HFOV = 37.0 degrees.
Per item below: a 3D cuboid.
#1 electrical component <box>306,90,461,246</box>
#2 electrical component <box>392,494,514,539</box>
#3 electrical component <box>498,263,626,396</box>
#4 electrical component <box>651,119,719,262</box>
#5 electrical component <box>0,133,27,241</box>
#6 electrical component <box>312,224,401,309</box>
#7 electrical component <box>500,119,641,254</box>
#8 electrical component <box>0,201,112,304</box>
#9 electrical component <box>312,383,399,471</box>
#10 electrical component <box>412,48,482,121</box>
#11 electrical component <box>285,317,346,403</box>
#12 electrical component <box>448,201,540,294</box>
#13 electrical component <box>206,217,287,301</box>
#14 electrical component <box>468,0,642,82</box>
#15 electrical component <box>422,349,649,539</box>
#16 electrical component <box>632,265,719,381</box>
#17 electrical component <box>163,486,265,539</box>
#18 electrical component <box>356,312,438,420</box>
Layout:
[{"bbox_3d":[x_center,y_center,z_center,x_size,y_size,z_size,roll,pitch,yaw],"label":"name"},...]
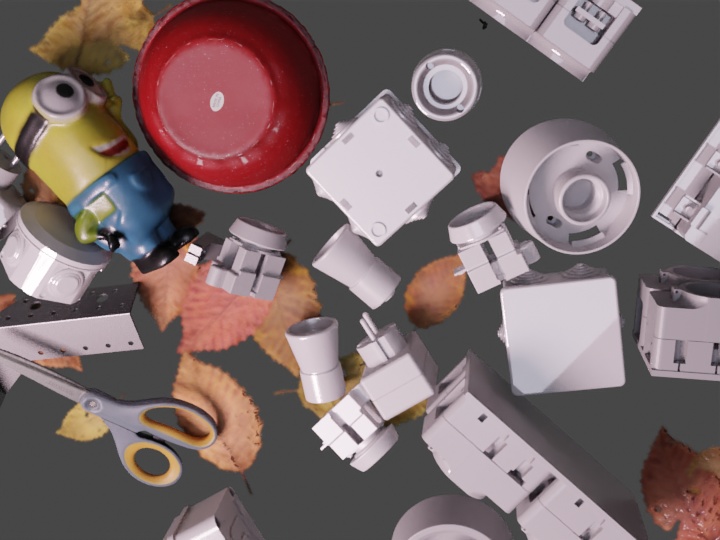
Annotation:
[{"bbox_3d":[0.017,-0.079,0.839,0.100,0.048,0.099,-42,95,15],"label":"electrical component"},{"bbox_3d":[0.077,0.250,0.902,0.108,0.060,0.108,2,103,7],"label":"electrical component"},{"bbox_3d":[0.159,0.047,0.851,0.100,0.048,0.099,-7,102,8],"label":"electrical component"},{"bbox_3d":[0.288,-0.067,0.803,0.079,0.063,0.121,32,105,-2],"label":"electrical component"},{"bbox_3d":[-0.305,-0.076,0.880,0.077,0.043,0.079,41,104,-4],"label":"electrical component"},{"bbox_3d":[0.000,0.000,0.864,0.065,0.044,0.044,41,104,-9],"label":"electrical component"},{"bbox_3d":[0.163,-0.063,0.830,0.099,0.064,0.099,-2,110,-5],"label":"electrical component"},{"bbox_3d":[-0.246,-0.015,0.869,0.080,0.080,0.051,36,110,-2],"label":"electrical component"},{"bbox_3d":[-0.002,0.133,0.893,0.066,0.048,0.055,-44,87,14],"label":"electrical component"},{"bbox_3d":[0.066,-0.140,0.820,0.055,0.047,0.055,1,103,6],"label":"electrical component"},{"bbox_3d":[-0.034,0.076,0.886,0.044,0.044,0.065,-9,107,9],"label":"electrical component"},{"bbox_3d":[0.100,-0.020,0.845,0.066,0.048,0.055,-26,106,11],"label":"electrical component"},{"bbox_3d":[-0.087,-0.010,0.864,0.066,0.048,0.055,13,102,-42],"label":"electrical component"},{"bbox_3d":[0.118,-0.205,0.776,0.150,0.089,0.061,35,104,-2],"label":"electrical component"},{"bbox_3d":[0.135,0.160,0.851,0.186,0.105,0.060,41,104,-4],"label":"electrical component"},{"bbox_3d":[0.308,0.041,0.804,0.186,0.105,0.060,4,103,6],"label":"electrical component"},{"bbox_3d":[-0.114,0.254,0.917,0.057,0.078,0.113,-29,98,9],"label":"electrical component"},{"bbox_3d":[0.023,0.068,0.864,0.047,0.065,0.076,-31,98,12],"label":"electrical component"}]
